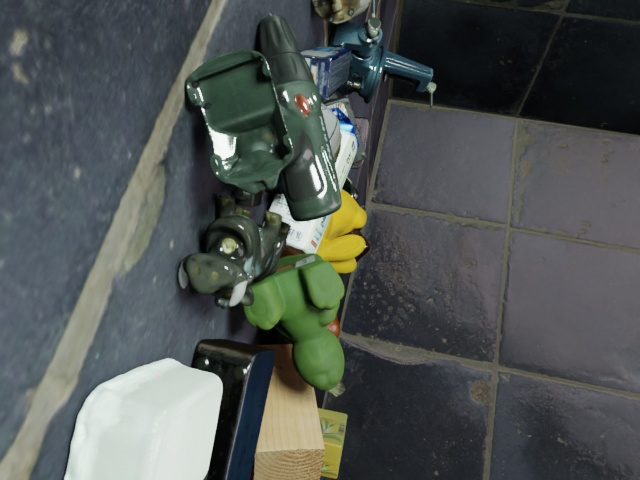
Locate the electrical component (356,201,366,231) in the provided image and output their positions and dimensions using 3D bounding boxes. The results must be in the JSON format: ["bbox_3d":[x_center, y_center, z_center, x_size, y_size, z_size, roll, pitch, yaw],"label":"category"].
[{"bbox_3d":[0.044,-0.062,1.238,0.134,0.115,0.058,29,75,-82],"label":"electrical component"}]

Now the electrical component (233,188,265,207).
[{"bbox_3d":[-0.081,-0.072,0.641,0.094,0.021,0.063,-30,130,-80],"label":"electrical component"}]

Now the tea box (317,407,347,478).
[{"bbox_3d":[-0.044,0.331,0.906,0.068,0.170,0.098,-70,166,-53],"label":"tea box"}]

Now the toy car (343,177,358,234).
[{"bbox_3d":[0.034,-0.039,1.062,0.073,0.056,0.201,17,70,-51],"label":"toy car"}]

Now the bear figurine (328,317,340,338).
[{"bbox_3d":[-0.025,0.114,1.061,0.120,0.132,0.196,112,-25,-48],"label":"bear figurine"}]

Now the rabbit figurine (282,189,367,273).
[{"bbox_3d":[-0.002,-0.003,0.945,0.173,0.162,0.121,-52,170,-34],"label":"rabbit figurine"}]

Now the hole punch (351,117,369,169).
[{"bbox_3d":[0.029,-0.207,1.111,0.116,0.092,0.142,-10,117,-50],"label":"hole punch"}]

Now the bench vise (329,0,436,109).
[{"bbox_3d":[0.130,-0.354,1.081,0.223,0.241,0.129,119,-16,-59],"label":"bench vise"}]

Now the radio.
[{"bbox_3d":[-0.116,0.230,0.612,0.131,0.073,0.229,65,35,-76],"label":"radio"}]

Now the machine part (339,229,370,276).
[{"bbox_3d":[0.040,0.048,1.237,0.179,0.056,0.179,-37,170,-8],"label":"machine part"}]

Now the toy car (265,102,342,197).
[{"bbox_3d":[-0.024,-0.125,0.694,0.161,0.103,0.109,88,15,-51],"label":"toy car"}]

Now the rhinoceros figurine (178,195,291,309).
[{"bbox_3d":[-0.088,0.015,0.560,0.190,0.073,0.112,-17,128,-83],"label":"rhinoceros figurine"}]

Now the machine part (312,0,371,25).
[{"bbox_3d":[0.040,-0.403,0.883,0.243,0.079,0.079,-66,164,-60],"label":"machine part"}]

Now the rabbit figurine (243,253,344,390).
[{"bbox_3d":[-0.027,0.112,0.704,0.159,0.121,0.170,-154,-135,-77],"label":"rabbit figurine"}]

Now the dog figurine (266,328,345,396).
[{"bbox_3d":[-0.066,0.214,0.936,0.121,0.172,0.190,44,-10,52],"label":"dog figurine"}]

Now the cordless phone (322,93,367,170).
[{"bbox_3d":[0.006,-0.194,0.957,0.184,0.089,0.146,-120,-170,-69],"label":"cordless phone"}]

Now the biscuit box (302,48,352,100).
[{"bbox_3d":[0.006,-0.274,0.868,0.203,0.059,0.062,-62,159,-65],"label":"biscuit box"}]

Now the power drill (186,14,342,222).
[{"bbox_3d":[-0.048,-0.126,0.523,0.207,0.086,0.231,-40,115,-78],"label":"power drill"}]
